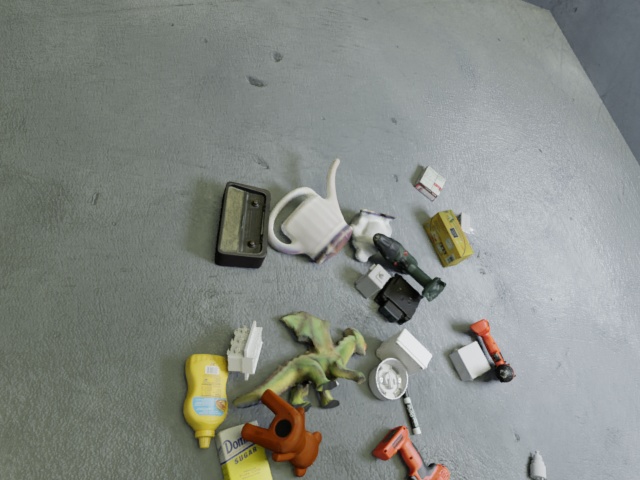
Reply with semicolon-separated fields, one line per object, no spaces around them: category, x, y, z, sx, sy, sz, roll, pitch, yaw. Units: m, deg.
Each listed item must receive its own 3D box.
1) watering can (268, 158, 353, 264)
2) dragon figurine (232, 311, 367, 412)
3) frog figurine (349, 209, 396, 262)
watering can;0.005;-0.076;1.501;0.225;0.102;0.352;44;67;4
dragon figurine;-0.038;0.289;1.289;0.410;0.119;0.248;5;42;-29
frog figurine;0.151;-0.010;1.583;0.137;0.123;0.159;14;91;-31
